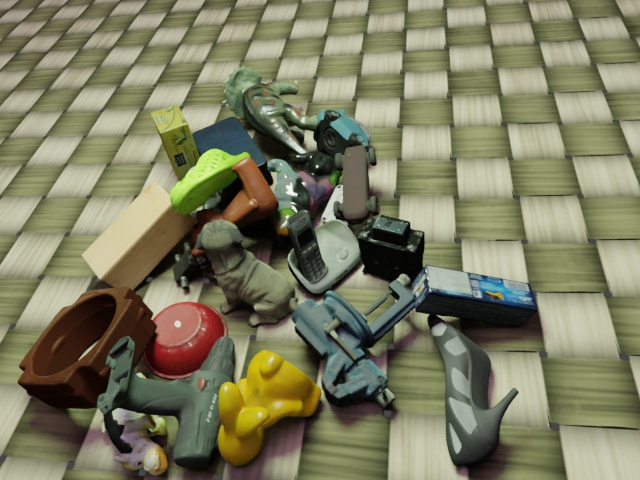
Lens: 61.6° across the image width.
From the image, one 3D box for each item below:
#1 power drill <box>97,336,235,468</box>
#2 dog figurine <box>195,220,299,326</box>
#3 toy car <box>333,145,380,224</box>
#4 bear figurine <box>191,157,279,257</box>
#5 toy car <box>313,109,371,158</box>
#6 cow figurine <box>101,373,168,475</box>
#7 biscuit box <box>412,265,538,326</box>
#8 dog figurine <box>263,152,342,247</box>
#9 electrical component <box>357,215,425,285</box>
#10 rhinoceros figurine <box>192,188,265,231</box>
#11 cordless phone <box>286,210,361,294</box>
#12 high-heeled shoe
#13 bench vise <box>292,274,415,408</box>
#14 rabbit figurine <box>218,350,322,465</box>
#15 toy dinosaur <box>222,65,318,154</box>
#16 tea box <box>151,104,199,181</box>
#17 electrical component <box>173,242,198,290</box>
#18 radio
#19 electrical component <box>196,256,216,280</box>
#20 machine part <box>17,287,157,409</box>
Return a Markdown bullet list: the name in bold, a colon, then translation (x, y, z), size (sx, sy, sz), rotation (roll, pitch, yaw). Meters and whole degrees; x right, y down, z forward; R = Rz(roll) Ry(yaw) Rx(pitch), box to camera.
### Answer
- **power drill**: translation (-0.231, 0.224, 0.844), size (0.086, 0.207, 0.232), rotation (-31, 41, 30)
- **dog figurine**: translation (-0.124, 0.055, 0.967), size (0.172, 0.190, 0.121), rotation (5, 49, 12)
- **toy car**: translation (0.075, -0.115, 1.101), size (0.089, 0.053, 0.202), rotation (-10, 50, 15)
- **bear figurine**: translation (-0.183, -0.057, 1.052), size (0.196, 0.120, 0.132), rotation (-30, 93, 3)
- **toy car**: translation (0.066, -0.244, 1.272), size (0.103, 0.109, 0.162), rotation (-26, 55, -37)
- **cow figurine**: translation (-0.299, 0.304, 0.851), size (0.098, 0.068, 0.167), rotation (-26, 45, -6)
- **biscuit box**: translation (0.260, 0.096, 0.903), size (0.203, 0.062, 0.059), rotation (11, 48, -13)
- **dog figurine**: translation (-0.030, -0.072, 1.129), size (0.192, 0.108, 0.219), rotation (-12, 51, -5)
- **electrical component**: translation (0.132, 0.016, 0.997), size (0.115, 0.134, 0.058), rotation (12, 50, 23)
- **rhinoceros figurine**: translation (-0.204, -0.053, 1.166), size (0.190, 0.073, 0.112), rotation (1, 58, 9)
- **cordless phone**: translation (-0.001, -0.003, 1.003), size (0.146, 0.184, 0.089), rotation (-38, 49, -23)
- **high-heeled shoe**: translation (0.207, 0.229, 0.853), size (0.145, 0.086, 0.249), rotation (-50, 31, 6)
- **bench vise**: translation (0.079, 0.152, 0.895), size (0.240, 0.128, 0.224), rotation (-38, 55, -18)
- **rabbit figurine**: translation (-0.092, 0.263, 0.816), size (0.122, 0.162, 0.173), rotation (31, 76, 18)
- **toy dinosaur**: translation (-0.127, -0.310, 1.307), size (0.192, 0.131, 0.405), rotation (1, 34, -23)
- **tea box**: translation (-0.331, -0.218, 1.267), size (0.068, 0.169, 0.098), rotation (-25, 47, -12)
- **electrical component**: translation (-0.271, 0.053, 1.084), size (0.063, 0.021, 0.094), rotation (-47, 44, 24)
- **radio**: translation (-0.217, -0.199, 1.298), size (0.131, 0.073, 0.230), rotation (-25, 47, -12)
- **electrical component**: translation (-0.202, 0.042, 1.095), size (0.102, 0.045, 0.078), rotation (-38, 24, -26)
- **machine part**: translation (-0.397, 0.185, 0.928), size (0.202, 0.087, 0.201), rotation (-10, 40, 31)
